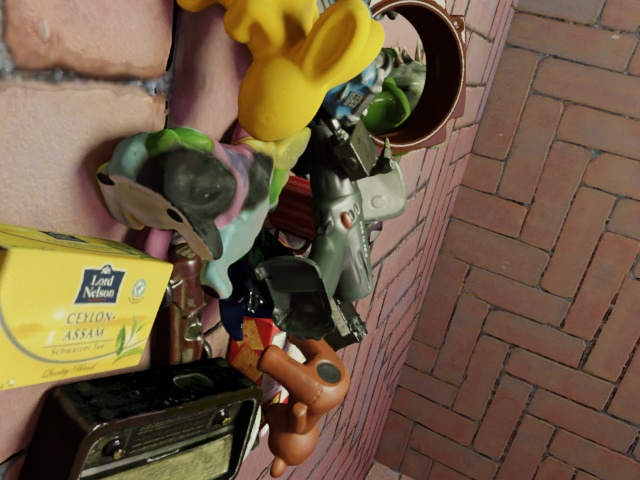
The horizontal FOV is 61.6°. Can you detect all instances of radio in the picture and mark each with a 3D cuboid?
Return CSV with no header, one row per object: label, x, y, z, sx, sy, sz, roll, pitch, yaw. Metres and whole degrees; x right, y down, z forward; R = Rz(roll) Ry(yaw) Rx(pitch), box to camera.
radio,-0.165,0.200,0.539,0.229,0.073,0.131,5,108,-55

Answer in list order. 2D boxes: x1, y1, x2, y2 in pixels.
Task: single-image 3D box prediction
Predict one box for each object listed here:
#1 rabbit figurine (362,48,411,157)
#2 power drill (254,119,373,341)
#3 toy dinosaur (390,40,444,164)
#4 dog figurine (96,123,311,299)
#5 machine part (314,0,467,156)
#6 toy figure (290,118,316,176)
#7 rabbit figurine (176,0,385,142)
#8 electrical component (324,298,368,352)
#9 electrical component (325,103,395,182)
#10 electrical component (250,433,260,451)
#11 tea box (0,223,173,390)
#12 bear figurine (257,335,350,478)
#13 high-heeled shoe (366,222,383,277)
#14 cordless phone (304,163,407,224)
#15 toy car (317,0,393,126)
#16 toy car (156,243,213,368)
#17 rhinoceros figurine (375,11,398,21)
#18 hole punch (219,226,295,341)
rabbit figurine,0.069,-0.208,0.803,0.170,0.121,0.159,6,100,-55
power drill,-0.001,-0.002,0.628,0.207,0.086,0.231,-66,145,-57
toy dinosaur,0.118,-0.186,0.966,0.405,0.131,0.192,-56,145,-24
dog figurine,-0.091,-0.069,0.518,0.191,0.109,0.219,83,29,-49
machine part,0.092,-0.216,0.705,0.201,0.087,0.201,-14,112,-21
toy figure,-0.030,-0.149,0.669,0.154,0.058,0.064,81,9,-48
rabbit figurine,-0.029,-0.172,0.460,0.122,0.163,0.173,-31,122,-72
electrical component,0.000,0.140,0.930,0.058,0.134,0.115,-23,87,-62
electrical component,0.050,-0.116,0.638,0.102,0.045,0.078,61,30,-24
electrical component,-0.120,0.290,0.779,0.063,0.021,0.094,32,115,-34
tea box,-0.195,0.047,0.398,0.098,0.068,0.169,-70,160,2
bear figurine,-0.039,0.235,0.776,0.120,0.132,0.195,-30,155,-52
high-heeled shoe,0.047,0.011,1.074,0.145,0.086,0.248,-17,112,-29
cordless phone,0.051,-0.097,0.821,0.184,0.147,0.089,52,33,-63
toy car,0.000,-0.200,0.554,0.103,0.161,0.109,-1,154,-32
toy car,-0.152,0.095,0.595,0.089,0.053,0.201,-45,149,-56
rhinoceros figurine,0.095,-0.368,0.767,0.190,0.073,0.112,-33,138,-60
hole punch,-0.087,0.050,0.644,0.115,0.092,0.142,51,31,-46
